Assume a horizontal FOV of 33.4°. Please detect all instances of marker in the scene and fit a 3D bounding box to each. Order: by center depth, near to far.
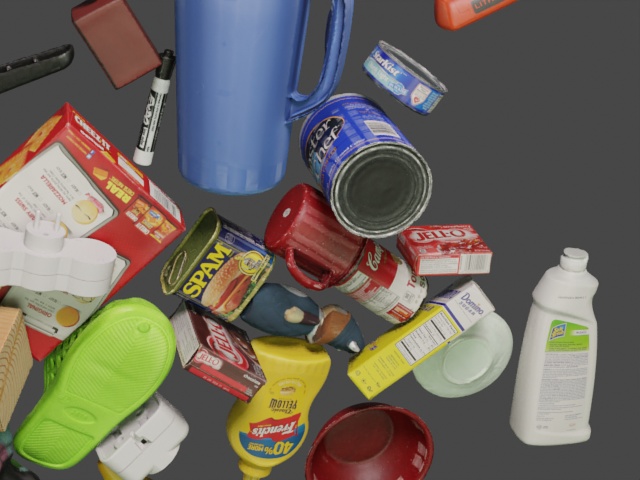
[{"bbox_3d":[-0.165,-0.133,1.066,0.020,0.020,0.121,9,114,-19],"label":"marker"}]

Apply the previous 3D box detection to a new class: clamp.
[{"bbox_3d":[-0.335,-0.141,0.991,0.164,0.036,0.210,25,116,-15],"label":"clamp"}]

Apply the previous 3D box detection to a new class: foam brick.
[{"bbox_3d":[-0.193,-0.193,1.008,0.051,0.053,0.078,-30,121,1],"label":"foam brick"}]

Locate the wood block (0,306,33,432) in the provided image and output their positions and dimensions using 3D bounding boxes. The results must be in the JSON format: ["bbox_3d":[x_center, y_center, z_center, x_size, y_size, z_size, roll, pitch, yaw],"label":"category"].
[{"bbox_3d":[-0.400,0.113,1.043,0.206,0.090,0.090,8,134,3],"label":"wood block"}]

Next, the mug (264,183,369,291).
[{"bbox_3d":[-0.007,0.001,1.126,0.081,0.117,0.093,30,139,-21],"label":"mug"}]

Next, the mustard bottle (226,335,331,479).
[{"bbox_3d":[-0.058,0.206,1.246,0.096,0.058,0.192,7,115,-23],"label":"mustard bottle"}]

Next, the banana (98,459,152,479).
[{"bbox_3d":[-0.176,0.302,1.281,0.197,0.037,0.069,13,93,-22],"label":"banana"}]

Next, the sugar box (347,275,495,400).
[{"bbox_3d":[0.113,0.108,1.219,0.176,0.093,0.048,-39,93,5],"label":"sugar box"}]

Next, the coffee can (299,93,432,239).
[{"bbox_3d":[0.043,-0.077,1.079,0.102,0.140,0.103,-6,118,-12],"label":"coffee can"}]

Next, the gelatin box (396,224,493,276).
[{"bbox_3d":[0.137,0.010,1.188,0.089,0.073,0.030,-1,116,-13],"label":"gelatin box"}]

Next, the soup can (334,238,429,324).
[{"bbox_3d":[0.062,0.043,1.188,0.102,0.068,0.068,33,104,-27],"label":"soup can"}]

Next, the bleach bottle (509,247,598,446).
[{"bbox_3d":[0.297,0.128,1.298,0.102,0.068,0.251,-2,115,-15],"label":"bleach bottle"}]

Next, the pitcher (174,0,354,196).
[{"bbox_3d":[-0.067,-0.166,1.008,0.144,0.149,0.243,-8,122,-24],"label":"pitcher"}]

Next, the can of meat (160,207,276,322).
[{"bbox_3d":[-0.108,0.029,1.144,0.083,0.057,0.102,30,106,-29],"label":"can of meat"}]

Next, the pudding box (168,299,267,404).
[{"bbox_3d":[-0.112,0.118,1.154,0.090,0.113,0.039,34,99,-28],"label":"pudding box"}]

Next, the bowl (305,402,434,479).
[{"bbox_3d":[0.054,0.254,1.302,0.162,0.055,0.162,-6,118,-12],"label":"bowl"}]

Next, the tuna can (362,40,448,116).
[{"bbox_3d":[0.085,-0.163,1.077,0.086,0.086,0.034,29,109,-26],"label":"tuna can"}]

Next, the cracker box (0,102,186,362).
[{"bbox_3d":[-0.269,-0.006,1.075,0.214,0.072,0.164,-41,118,9],"label":"cracker box"}]

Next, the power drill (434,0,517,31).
[{"bbox_3d":[0.121,-0.302,1.031,0.184,0.057,0.187,-25,120,-1],"label":"power drill"}]
